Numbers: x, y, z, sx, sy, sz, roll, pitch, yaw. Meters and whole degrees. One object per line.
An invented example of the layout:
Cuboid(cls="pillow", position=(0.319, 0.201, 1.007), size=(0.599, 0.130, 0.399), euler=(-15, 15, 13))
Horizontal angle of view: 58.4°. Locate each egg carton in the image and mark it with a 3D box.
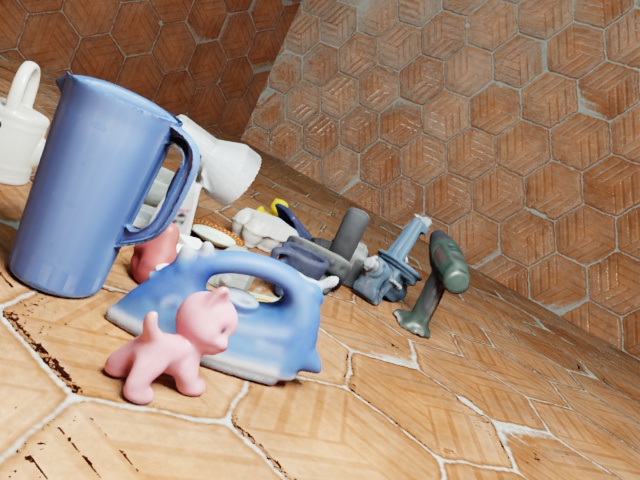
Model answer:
Cuboid(cls="egg carton", position=(-0.123, -0.017, 1.286), size=(0.151, 0.069, 0.107), euler=(16, 14, -43))

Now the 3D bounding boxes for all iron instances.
Cuboid(cls="iron", position=(-0.104, 0.071, 0.688), size=(0.259, 0.141, 0.118), euler=(22, 11, -23))

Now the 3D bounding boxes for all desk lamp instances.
Cuboid(cls="desk lamp", position=(-0.238, -0.108, 1.056), size=(0.204, 0.213, 0.117), euler=(20, 12, -29))

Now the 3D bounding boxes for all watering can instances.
Cuboid(cls="watering can", position=(-0.487, -0.193, 0.929), size=(0.173, 0.194, 0.100), euler=(18, 13, -37))

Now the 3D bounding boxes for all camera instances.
Cuboid(cls="camera", position=(0.036, 0.031, 1.343), size=(0.137, 0.101, 0.143), euler=(23, 11, -17))

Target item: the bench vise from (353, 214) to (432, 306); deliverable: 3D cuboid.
Cuboid(cls="bench vise", position=(0.180, 0.045, 1.290), size=(0.121, 0.220, 0.208), euler=(29, 11, 15))

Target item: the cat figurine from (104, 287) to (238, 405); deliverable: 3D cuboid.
Cuboid(cls="cat figurine", position=(-0.134, 0.093, 0.575), size=(0.067, 0.118, 0.128), euler=(32, 12, 31))

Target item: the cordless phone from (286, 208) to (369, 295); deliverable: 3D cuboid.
Cuboid(cls="cordless phone", position=(0.011, 0.004, 1.178), size=(0.147, 0.185, 0.094), euler=(26, 10, 0))

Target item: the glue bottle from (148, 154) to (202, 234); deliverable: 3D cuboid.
Cuboid(cls="glue bottle", position=(-0.237, -0.066, 0.960), size=(0.037, 0.173, 0.078), euler=(29, 11, 15))

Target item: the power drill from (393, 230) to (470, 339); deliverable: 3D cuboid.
Cuboid(cls="power drill", position=(0.239, 0.093, 1.225), size=(0.076, 0.208, 0.229), euler=(24, 10, -12))

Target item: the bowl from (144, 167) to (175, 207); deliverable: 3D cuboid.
Cuboid(cls="bowl", position=(-0.340, -0.104, 1.178), size=(0.167, 0.075, 0.167), euler=(25, 10, -5))

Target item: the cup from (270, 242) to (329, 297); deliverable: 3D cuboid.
Cuboid(cls="cup", position=(-0.051, 0.060, 1.003), size=(0.118, 0.095, 0.091), euler=(16, 14, -45))

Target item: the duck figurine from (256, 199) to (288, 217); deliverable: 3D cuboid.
Cuboid(cls="duck figurine", position=(-0.120, -0.068, 1.503), size=(0.104, 0.086, 0.078), euler=(30, 11, 22))

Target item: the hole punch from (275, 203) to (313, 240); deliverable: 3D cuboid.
Cuboid(cls="hole punch", position=(-0.072, -0.032, 1.423), size=(0.101, 0.091, 0.108), euler=(18, 13, -38))

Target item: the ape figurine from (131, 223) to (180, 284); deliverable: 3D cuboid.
Cuboid(cls="ape figurine", position=(-0.222, 0.018, 0.805), size=(0.078, 0.092, 0.076), euler=(26, 10, 3))
